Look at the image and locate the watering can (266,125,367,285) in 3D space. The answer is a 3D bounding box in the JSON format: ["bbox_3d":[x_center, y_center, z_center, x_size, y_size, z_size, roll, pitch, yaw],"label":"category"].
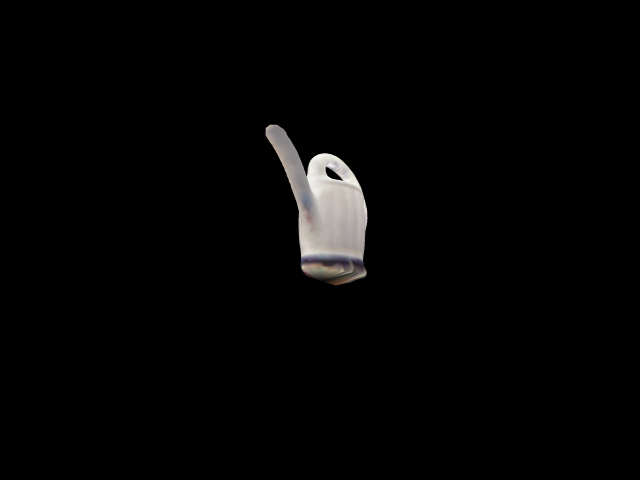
[{"bbox_3d":[0.003,-0.043,0.850,0.103,0.227,0.345,-7,-14,27],"label":"watering can"}]
